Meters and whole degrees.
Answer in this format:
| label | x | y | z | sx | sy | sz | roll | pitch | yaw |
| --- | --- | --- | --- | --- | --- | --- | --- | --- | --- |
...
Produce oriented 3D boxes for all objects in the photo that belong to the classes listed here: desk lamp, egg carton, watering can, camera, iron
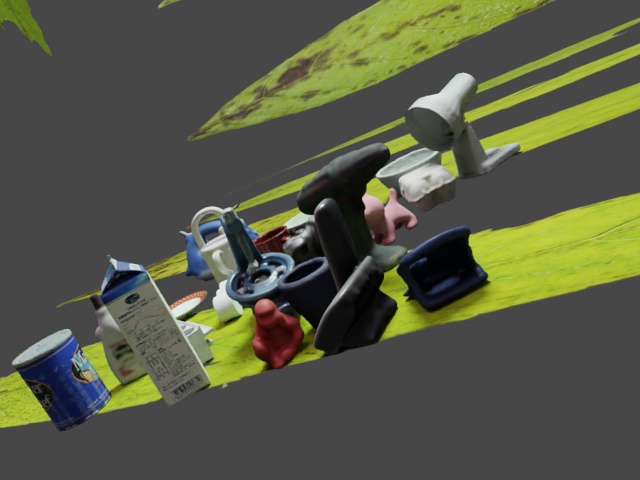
| label | x | y | z | sx | sy | sz | roll | pitch | yaw |
| --- | --- | --- | --- | --- | --- | --- | --- | --- | --- |
| desk lamp | 0.305 | -0.240 | 1.244 | 0.204 | 0.214 | 0.117 | -34 | 16 | -28 |
| egg carton | 0.228 | -0.114 | 1.225 | 0.107 | 0.069 | 0.150 | -26 | 14 | 2 |
| watering can | -0.218 | 0.016 | 1.284 | 0.101 | 0.194 | 0.172 | -30 | 15 | -13 |
| camera | 0.010 | 0.004 | 1.120 | 0.143 | 0.101 | 0.136 | -31 | 15 | -17 |
| iron | -0.243 | 0.007 | 1.470 | 0.257 | 0.141 | 0.119 | -19 | 16 | 26 |

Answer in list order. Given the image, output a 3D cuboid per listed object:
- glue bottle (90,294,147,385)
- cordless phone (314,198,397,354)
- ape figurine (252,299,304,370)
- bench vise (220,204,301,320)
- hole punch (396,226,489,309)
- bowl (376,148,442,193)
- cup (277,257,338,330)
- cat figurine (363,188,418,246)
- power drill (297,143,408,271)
| label | x | y | z | sx | sy | sz | roll | pitch | yaw |
| --- | --- | --- | --- | --- | --- | --- | --- | --- | --- |
| glue bottle | -0.366 | 0.172 | 1.031 | 0.078 | 0.173 | 0.037 | -28 | 15 | -9 |
| cordless phone | 0.019 | 0.046 | 0.783 | 0.094 | 0.185 | 0.148 | -18 | 17 | 29 |
| ape figurine | -0.068 | 0.129 | 0.831 | 0.078 | 0.092 | 0.076 | -27 | 14 | -2 |
| bench vise | -0.126 | 0.046 | 0.966 | 0.122 | 0.220 | 0.206 | -35 | 17 | -30 |
| hole punch | 0.158 | 0.030 | 0.792 | 0.108 | 0.091 | 0.101 | -27 | 14 | -4 |
| bowl | 0.224 | -0.158 | 1.377 | 0.167 | 0.075 | 0.167 | -24 | 14 | 7 |
| cup | 0.004 | 0.080 | 0.873 | 0.118 | 0.095 | 0.091 | -31 | 15 | -18 |
| cat figurine | 0.114 | -0.053 | 1.107 | 0.128 | 0.118 | 0.067 | -35 | 17 | -30 |
| power drill | 0.066 | -0.049 | 0.991 | 0.228 | 0.208 | 0.076 | -11 | 21 | 46 |
